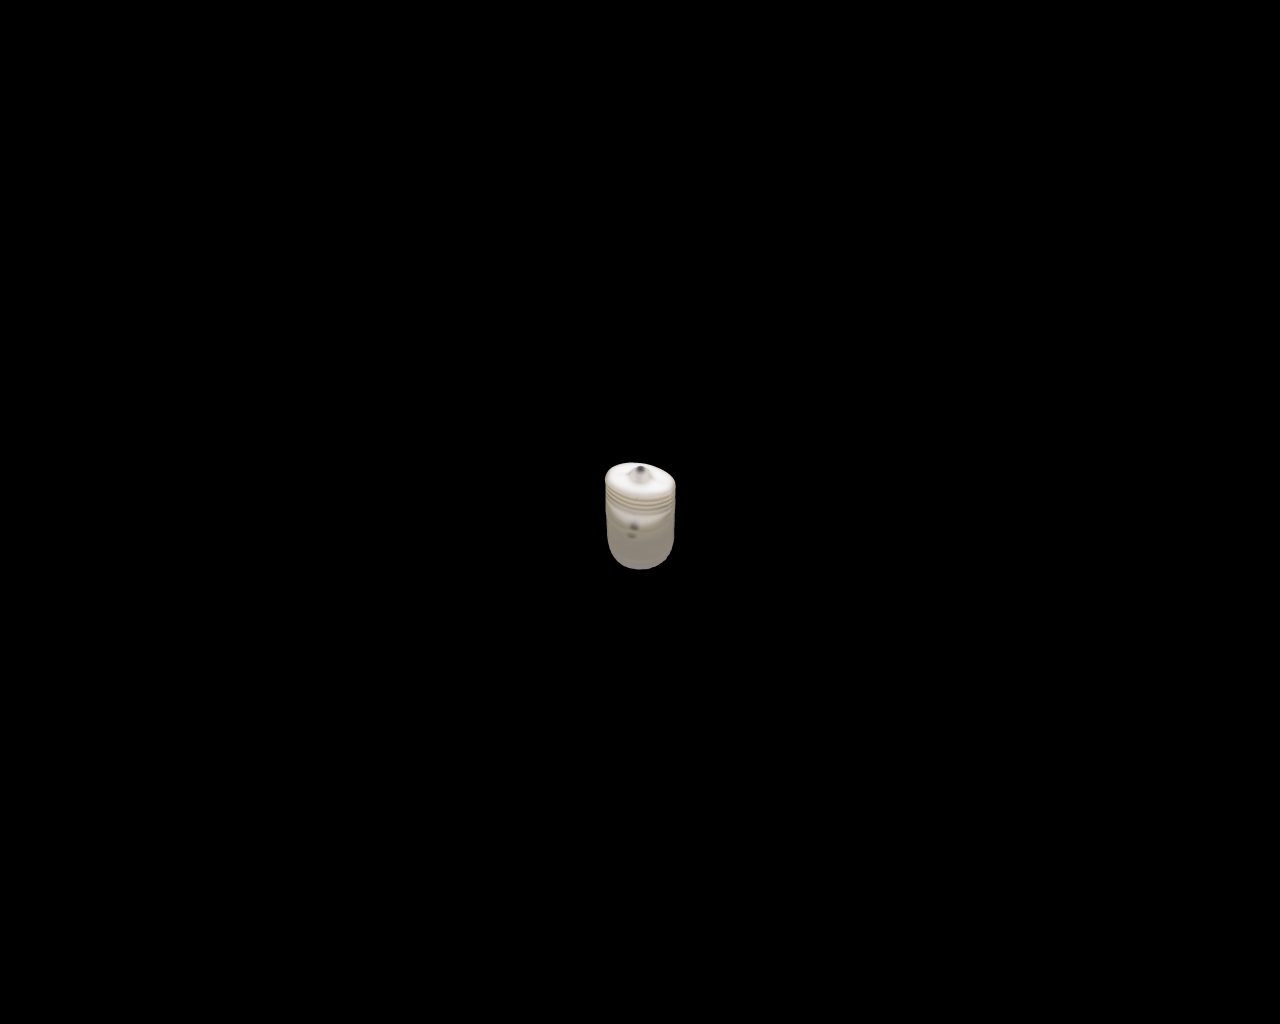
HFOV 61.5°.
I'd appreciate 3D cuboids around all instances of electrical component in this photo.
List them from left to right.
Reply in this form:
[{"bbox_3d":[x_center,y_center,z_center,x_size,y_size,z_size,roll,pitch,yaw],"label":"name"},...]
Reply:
[{"bbox_3d":[0.001,-0.003,0.650,0.043,0.043,0.080,0,-36,0],"label":"electrical component"}]
